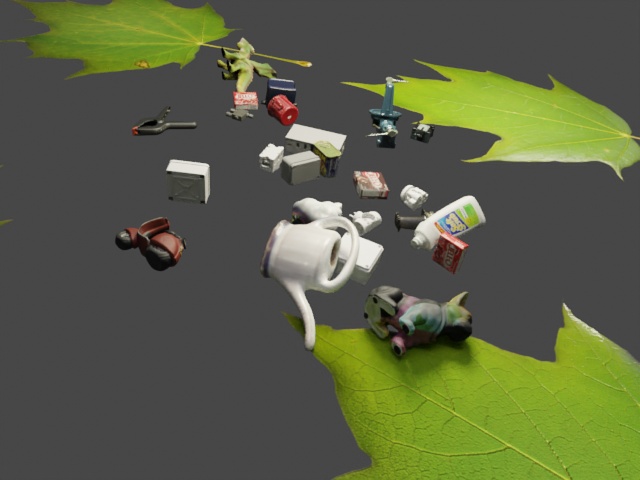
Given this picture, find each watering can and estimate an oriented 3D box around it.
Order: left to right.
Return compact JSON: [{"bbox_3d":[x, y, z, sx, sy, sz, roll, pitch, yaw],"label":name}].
[{"bbox_3d":[-0.041,0.074,1.194,0.225,0.101,0.355,11,55,22],"label":"watering can"}]

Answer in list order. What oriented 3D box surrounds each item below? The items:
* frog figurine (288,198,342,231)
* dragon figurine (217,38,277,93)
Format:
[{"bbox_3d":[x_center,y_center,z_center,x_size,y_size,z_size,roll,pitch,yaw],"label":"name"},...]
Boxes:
[{"bbox_3d":[0.004,-0.070,1.387,0.161,0.120,0.138,-34,35,-28],"label":"frog figurine"},{"bbox_3d":[-0.291,-0.713,2.167,0.244,0.119,0.418,-8,56,-29],"label":"dragon figurine"}]
